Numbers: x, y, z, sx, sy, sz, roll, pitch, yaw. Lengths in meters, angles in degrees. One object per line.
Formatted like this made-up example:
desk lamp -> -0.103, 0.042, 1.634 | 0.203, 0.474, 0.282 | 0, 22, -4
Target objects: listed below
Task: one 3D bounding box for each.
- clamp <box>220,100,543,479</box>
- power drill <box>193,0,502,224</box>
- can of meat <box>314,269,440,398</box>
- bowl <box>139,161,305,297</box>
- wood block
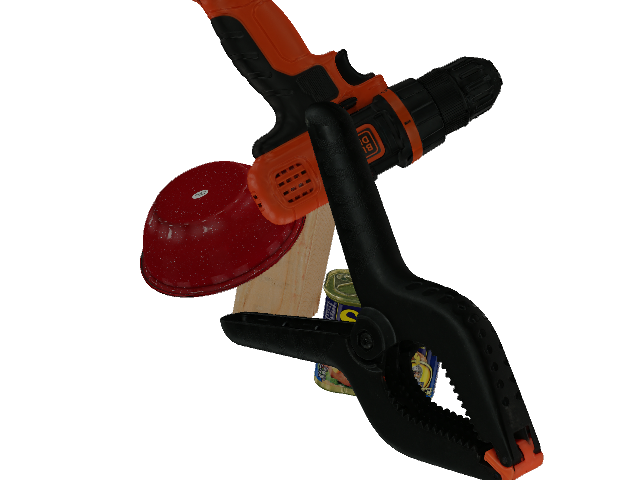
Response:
clamp -> 0.034, 0.037, 0.551 | 0.036, 0.165, 0.210 | -14, 42, -44
power drill -> 0.007, -0.127, 0.691 | 0.184, 0.187, 0.057 | -29, 4, -11
can of meat -> 0.048, 0.076, 0.837 | 0.102, 0.084, 0.057 | 10, 22, 3
bowl -> -0.097, -0.023, 0.956 | 0.162, 0.055, 0.162 | -15, 36, 11
wood block -> -0.040, 0.000, 1.348 | 0.090, 0.206, 0.090 | 17, 22, 15
